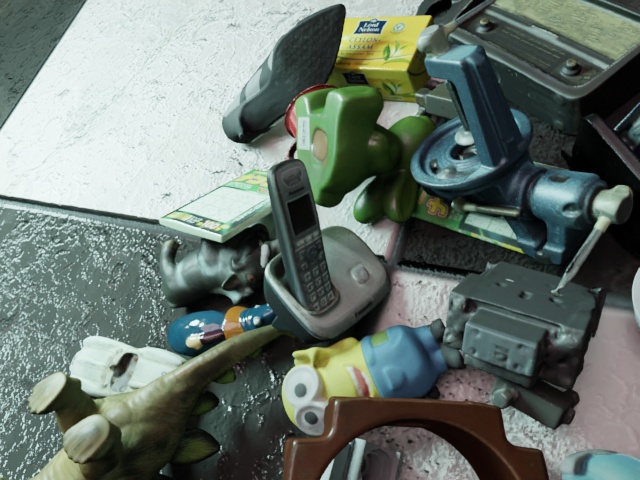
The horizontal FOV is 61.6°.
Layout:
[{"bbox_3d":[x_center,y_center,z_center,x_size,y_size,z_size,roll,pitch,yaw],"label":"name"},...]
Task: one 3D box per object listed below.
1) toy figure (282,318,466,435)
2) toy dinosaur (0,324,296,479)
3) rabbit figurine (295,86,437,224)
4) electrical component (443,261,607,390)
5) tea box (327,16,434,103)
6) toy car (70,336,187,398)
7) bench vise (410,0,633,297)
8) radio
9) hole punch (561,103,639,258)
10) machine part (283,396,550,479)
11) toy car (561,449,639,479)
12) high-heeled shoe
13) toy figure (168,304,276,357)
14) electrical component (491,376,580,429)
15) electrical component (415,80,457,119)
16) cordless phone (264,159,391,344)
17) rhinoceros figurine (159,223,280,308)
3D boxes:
[{"bbox_3d":[0.049,0.137,0.533,0.180,0.089,0.082,-24,57,3],"label":"toy figure"},{"bbox_3d":[-0.205,0.210,0.543,0.471,0.198,0.105,-37,53,-4],"label":"toy dinosaur"},{"bbox_3d":[0.072,-0.097,0.617,0.121,0.170,0.159,4,98,61],"label":"rabbit figurine"},{"bbox_3d":[0.177,0.071,0.472,0.115,0.134,0.058,13,113,31],"label":"electrical component"},{"bbox_3d":[0.072,-0.255,0.755,0.170,0.068,0.098,12,69,33],"label":"tea box"},{"bbox_3d":[-0.245,0.168,0.679,0.202,0.056,0.073,4,64,28],"label":"toy car"},{"bbox_3d":[0.160,-0.085,0.493,0.129,0.240,0.224,-38,33,-6],"label":"bench vise"},{"bbox_3d":[0.263,-0.230,0.638,0.131,0.073,0.230,-41,52,-1],"label":"radio"},{"bbox_3d":[0.300,-0.067,0.495,0.092,0.115,0.142,-29,63,0],"label":"hole punch"},{"bbox_3d":[0.069,0.227,0.412,0.201,0.087,0.201,3,70,-5],"label":"machine part"},{"bbox_3d":[0.231,0.221,0.355,0.103,0.109,0.161,-38,46,49],"label":"toy car"},{"bbox_3d":[-0.053,-0.231,0.766,0.248,0.086,0.145,-45,21,15],"label":"high-heeled shoe"},{"bbox_3d":[-0.109,0.106,0.643,0.155,0.057,0.064,-12,41,23],"label":"toy figure"},{"bbox_3d":[0.184,0.135,0.459,0.063,0.094,0.021,27,106,37],"label":"electrical component"},{"bbox_3d":[0.165,-0.167,0.675,0.102,0.045,0.078,20,45,32],"label":"electrical component"},{"bbox_3d":[0.000,-0.002,0.555,0.089,0.184,0.146,7,25,38],"label":"cordless phone"},{"bbox_3d":[-0.121,0.032,0.684,0.190,0.073,0.112,-19,54,17],"label":"rhinoceros figurine"}]
